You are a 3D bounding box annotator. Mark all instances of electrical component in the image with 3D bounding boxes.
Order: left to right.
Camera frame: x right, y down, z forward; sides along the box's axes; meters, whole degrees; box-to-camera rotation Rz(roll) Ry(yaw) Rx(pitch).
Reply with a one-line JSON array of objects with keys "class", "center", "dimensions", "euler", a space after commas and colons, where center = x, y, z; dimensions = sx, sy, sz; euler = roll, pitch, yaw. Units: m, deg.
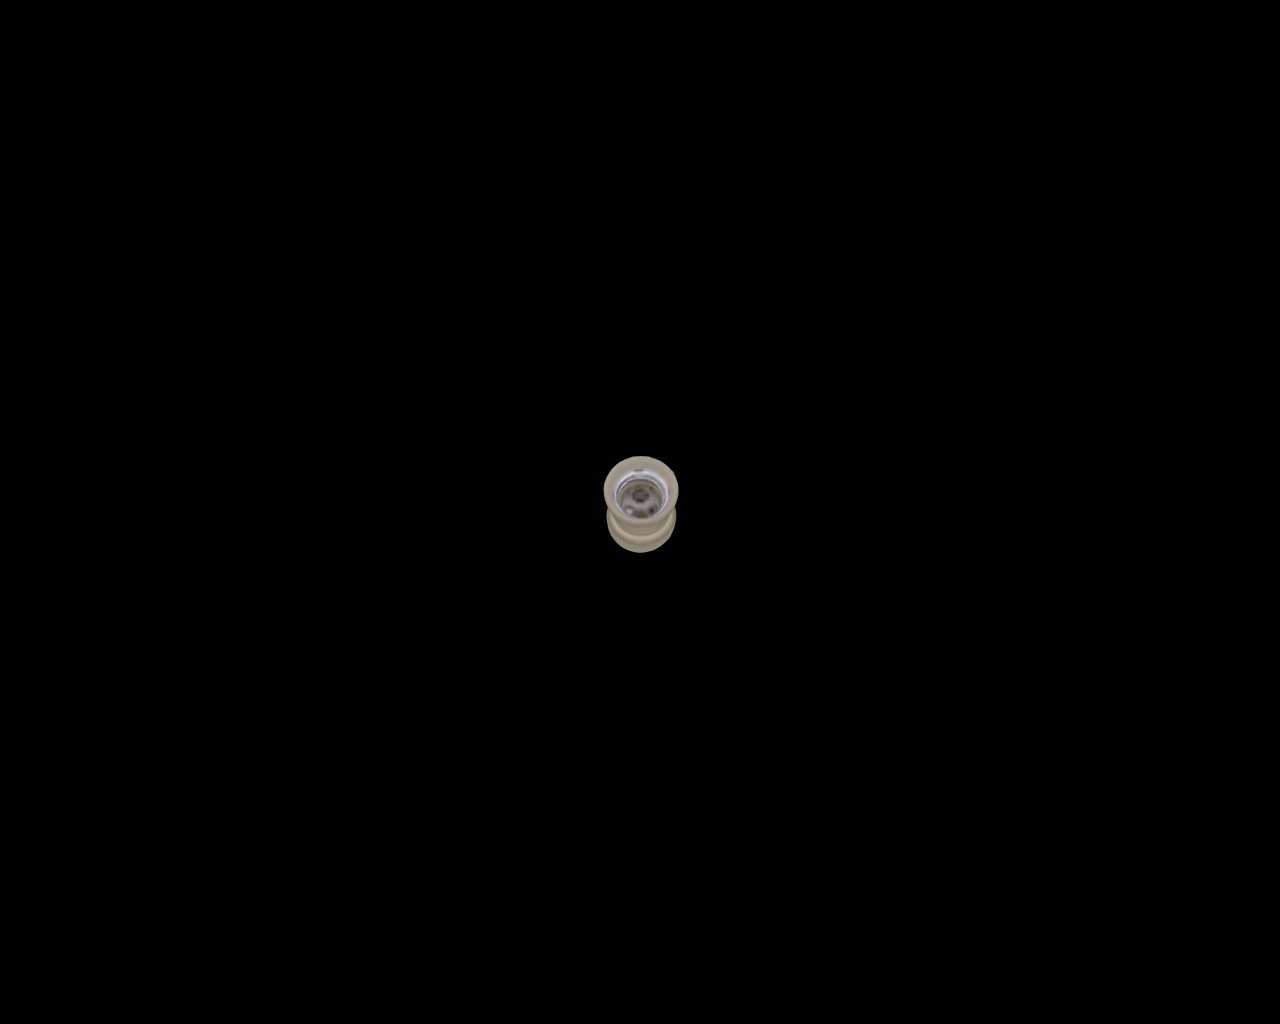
[{"class": "electrical component", "center": [0.001, -0.003, 0.650], "dimensions": [0.045, 0.045, 0.055], "euler": [0, -24, 0]}]
